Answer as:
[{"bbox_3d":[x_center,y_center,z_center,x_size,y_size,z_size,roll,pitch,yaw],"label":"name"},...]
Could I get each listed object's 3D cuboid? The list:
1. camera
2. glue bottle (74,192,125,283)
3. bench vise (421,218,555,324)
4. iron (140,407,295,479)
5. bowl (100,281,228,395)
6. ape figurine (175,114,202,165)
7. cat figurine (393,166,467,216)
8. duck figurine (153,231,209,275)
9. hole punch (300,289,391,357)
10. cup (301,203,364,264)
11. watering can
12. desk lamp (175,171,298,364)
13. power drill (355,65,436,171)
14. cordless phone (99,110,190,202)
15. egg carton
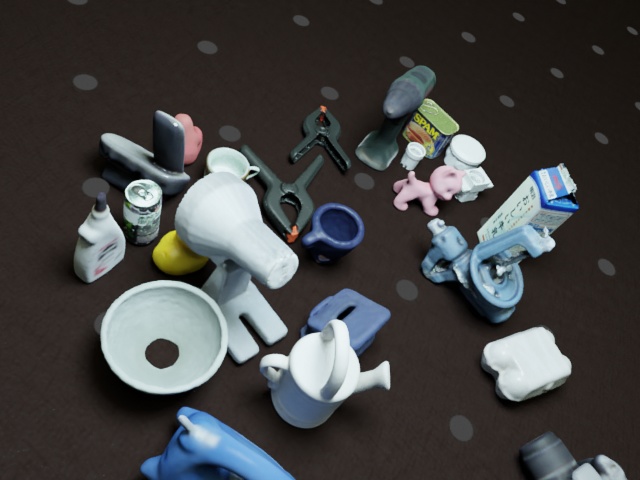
[{"bbox_3d":[0.379,0.354,0.859,0.143,0.100,0.136,-16,63,-30],"label":"camera"},{"bbox_3d":[-0.308,-0.009,0.802,0.037,0.173,0.078,35,51,6],"label":"glue bottle"},{"bbox_3d":[0.277,0.032,0.971,0.207,0.219,0.121,27,51,-1],"label":"bench vise"},{"bbox_3d":[-0.080,0.295,0.694,0.258,0.141,0.119,30,51,1],"label":"iron"},{"bbox_3d":[-0.214,0.144,0.792,0.168,0.074,0.167,11,53,-14],"label":"bowl"},{"bbox_3d":[-0.241,-0.183,1.004,0.078,0.092,0.076,-2,57,-22],"label":"ape figurine"},{"bbox_3d":[0.220,-0.109,1.115,0.128,0.117,0.067,8,54,-16],"label":"cat figurine"},{"bbox_3d":[-0.208,0.002,0.889,0.105,0.086,0.077,-32,72,-35],"label":"duck figurine"},{"bbox_3d":[0.039,0.129,0.891,0.101,0.091,0.109,44,53,12],"label":"hole punch"},{"bbox_3d":[0.009,0.003,0.967,0.118,0.095,0.091,-25,68,-33],"label":"cup"},{"bbox_3d":[0.010,0.177,0.780,0.173,0.194,0.101,-7,59,-25],"label":"watering can"},{"bbox_3d":[-0.114,0.036,0.820,0.118,0.213,0.203,-30,71,-35],"label":"desk lamp"},{"bbox_3d":[0.147,-0.239,1.121,0.075,0.208,0.230,33,51,4],"label":"power drill"},{"bbox_3d":[-0.275,-0.153,0.909,0.147,0.185,0.094,28,51,0],"label":"cordless phone"},{"bbox_3d":[0.349,0.211,0.969,0.151,0.069,0.107,-12,61,-28],"label":"egg carton"}]
